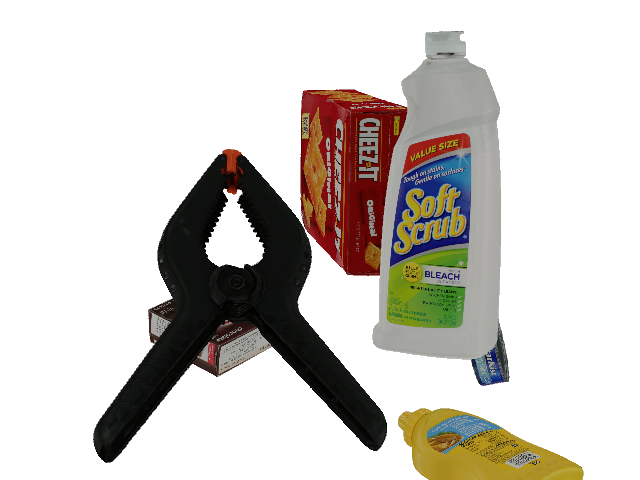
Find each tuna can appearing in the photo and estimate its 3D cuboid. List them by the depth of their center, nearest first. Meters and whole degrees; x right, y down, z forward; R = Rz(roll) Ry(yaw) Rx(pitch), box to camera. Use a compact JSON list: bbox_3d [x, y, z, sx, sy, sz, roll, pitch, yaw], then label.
[{"bbox_3d":[0.197,0.128,1.261,0.034,0.086,0.086,-12,-3,14],"label":"tuna can"}]

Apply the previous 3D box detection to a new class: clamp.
[{"bbox_3d":[-0.041,0.038,0.646,0.164,0.210,0.036,5,-32,-3],"label":"clamp"}]

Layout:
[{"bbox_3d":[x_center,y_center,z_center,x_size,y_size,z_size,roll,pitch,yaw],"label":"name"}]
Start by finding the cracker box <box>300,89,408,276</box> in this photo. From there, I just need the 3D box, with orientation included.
[{"bbox_3d":[0.031,-0.068,1.117,0.072,0.164,0.214,-3,14,-12],"label":"cracker box"}]

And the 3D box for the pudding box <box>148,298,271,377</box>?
[{"bbox_3d":[-0.090,0.076,0.992,0.090,0.039,0.113,21,32,33],"label":"pudding box"}]

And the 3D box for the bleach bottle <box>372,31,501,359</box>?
[{"bbox_3d":[0.091,-0.037,0.841,0.103,0.251,0.068,4,14,27],"label":"bleach bottle"}]

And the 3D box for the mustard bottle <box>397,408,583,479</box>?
[{"bbox_3d":[0.143,0.204,1.003,0.096,0.058,0.192,-16,25,-36],"label":"mustard bottle"}]
